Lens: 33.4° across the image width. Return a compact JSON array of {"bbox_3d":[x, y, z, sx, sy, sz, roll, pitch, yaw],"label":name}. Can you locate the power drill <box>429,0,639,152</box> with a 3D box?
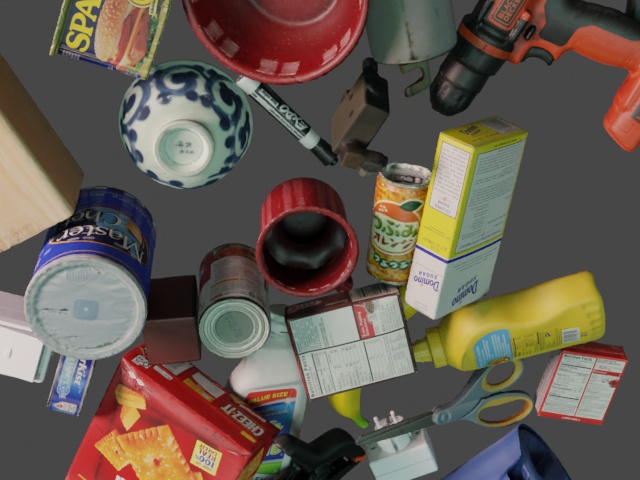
[{"bbox_3d":[0.209,-0.153,0.926,0.187,0.057,0.185,28,119,-6],"label":"power drill"}]

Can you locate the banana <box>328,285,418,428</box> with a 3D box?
[{"bbox_3d":[0.052,0.109,1.085,0.069,0.037,0.198,6,122,-34],"label":"banana"}]

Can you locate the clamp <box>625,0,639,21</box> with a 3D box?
[{"bbox_3d":[0.343,-0.171,0.952,0.165,0.036,0.210,-22,115,13],"label":"clamp"}]

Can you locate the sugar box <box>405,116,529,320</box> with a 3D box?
[{"bbox_3d":[0.134,-0.020,0.989,0.093,0.048,0.176,-19,131,-45],"label":"sugar box"}]

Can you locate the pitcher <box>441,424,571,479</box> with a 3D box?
[{"bbox_3d":[0.164,0.318,1.160,0.243,0.145,0.149,-36,103,18],"label":"pitcher"}]

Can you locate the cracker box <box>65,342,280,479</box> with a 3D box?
[{"bbox_3d":[-0.159,0.232,1.071,0.164,0.072,0.214,35,114,15],"label":"cracker box"}]

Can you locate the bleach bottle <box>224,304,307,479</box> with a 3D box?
[{"bbox_3d":[-0.068,0.180,1.097,0.102,0.068,0.251,8,115,-8],"label":"bleach bottle"}]

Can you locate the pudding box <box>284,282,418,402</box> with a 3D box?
[{"bbox_3d":[0.030,0.097,1.027,0.113,0.039,0.090,-14,109,0],"label":"pudding box"}]

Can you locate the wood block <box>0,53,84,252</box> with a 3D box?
[{"bbox_3d":[-0.299,-0.102,0.912,0.090,0.091,0.206,-26,117,8],"label":"wood block"}]

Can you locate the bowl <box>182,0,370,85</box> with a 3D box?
[{"bbox_3d":[-0.032,-0.213,0.878,0.162,0.055,0.162,8,120,14],"label":"bowl"}]

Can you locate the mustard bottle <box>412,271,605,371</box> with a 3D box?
[{"bbox_3d":[0.183,0.089,1.062,0.191,0.058,0.096,-16,150,5],"label":"mustard bottle"}]

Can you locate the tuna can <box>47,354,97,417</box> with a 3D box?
[{"bbox_3d":[-0.239,0.127,1.041,0.033,0.086,0.086,16,116,-11],"label":"tuna can"}]

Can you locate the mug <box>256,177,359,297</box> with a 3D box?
[{"bbox_3d":[-0.007,0.001,0.994,0.093,0.081,0.117,-36,115,14],"label":"mug"}]

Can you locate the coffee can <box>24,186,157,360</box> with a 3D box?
[{"bbox_3d":[-0.202,0.027,0.959,0.102,0.140,0.103,-2,118,-4],"label":"coffee can"}]

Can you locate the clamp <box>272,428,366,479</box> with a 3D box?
[{"bbox_3d":[-0.010,0.225,1.081,0.039,0.171,0.120,42,127,24],"label":"clamp"}]

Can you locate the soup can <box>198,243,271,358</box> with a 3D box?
[{"bbox_3d":[-0.081,0.057,1.006,0.068,0.102,0.068,-2,119,-4],"label":"soup can"}]

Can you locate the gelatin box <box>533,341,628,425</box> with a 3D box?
[{"bbox_3d":[0.273,0.148,1.124,0.073,0.030,0.089,9,117,-8],"label":"gelatin box"}]

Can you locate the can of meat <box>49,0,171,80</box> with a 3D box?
[{"bbox_3d":[-0.172,-0.193,0.893,0.083,0.057,0.102,16,115,-15],"label":"can of meat"}]

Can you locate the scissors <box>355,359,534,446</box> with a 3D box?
[{"bbox_3d":[0.135,0.163,1.103,0.201,0.016,0.096,0,110,-21],"label":"scissors"}]

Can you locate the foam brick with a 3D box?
[{"bbox_3d":[-0.142,0.077,1.026,0.051,0.078,0.053,-6,119,-3],"label":"foam brick"}]

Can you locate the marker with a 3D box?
[{"bbox_3d":[-0.027,-0.109,0.969,0.020,0.020,0.121,-42,113,16],"label":"marker"}]
